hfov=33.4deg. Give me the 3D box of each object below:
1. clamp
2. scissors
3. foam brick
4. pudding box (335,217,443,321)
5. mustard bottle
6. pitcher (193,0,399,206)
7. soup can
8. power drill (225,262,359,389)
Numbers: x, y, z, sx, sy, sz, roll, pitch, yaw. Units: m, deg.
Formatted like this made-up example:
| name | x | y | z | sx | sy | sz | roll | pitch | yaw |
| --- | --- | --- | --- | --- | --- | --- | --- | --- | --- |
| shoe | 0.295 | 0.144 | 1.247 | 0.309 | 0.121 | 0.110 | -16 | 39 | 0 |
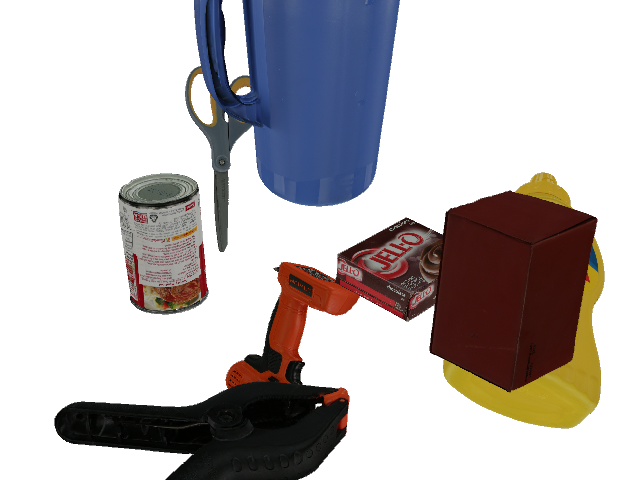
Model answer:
| name | x | y | z | sx | sy | sz | roll | pitch | yaw |
| --- | --- | --- | --- | --- | --- | --- | --- | --- | --- |
| clamp | -0.056 | 0.120 | 0.600 | 0.171 | 0.039 | 0.120 | -8 | 35 | -19 |
| scissors | -0.091 | -0.095 | 1.159 | 0.096 | 0.202 | 0.016 | -15 | -4 | -18 |
| foam brick | 0.090 | 0.022 | 0.508 | 0.052 | 0.078 | 0.051 | -17 | 31 | -41 |
| pudding box | 0.083 | 0.026 | 1.028 | 0.090 | 0.039 | 0.113 | 28 | 35 | 31 |
| mustard bottle | 0.142 | 0.026 | 0.713 | 0.096 | 0.191 | 0.058 | 20 | -41 | -4 |
| pitcher | -0.011 | -0.148 | 0.885 | 0.149 | 0.243 | 0.145 | 11 | 42 | 11 |
| soup can | -0.133 | 0.002 | 0.906 | 0.068 | 0.102 | 0.068 | -2 | 25 | 1 |
| power drill | -0.023 | 0.132 | 1.225 | 0.057 | 0.188 | 0.185 | 14 | 10 | -45 |
